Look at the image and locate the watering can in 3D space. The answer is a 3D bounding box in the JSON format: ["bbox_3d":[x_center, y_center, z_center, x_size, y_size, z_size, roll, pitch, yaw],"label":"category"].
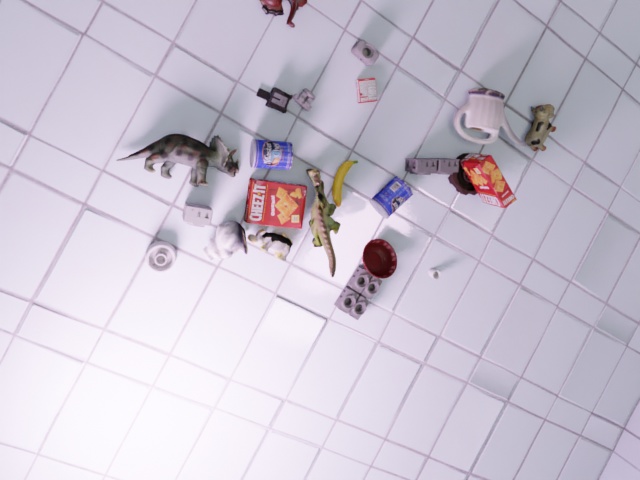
[{"bbox_3d":[0.702,-0.496,2.097,0.347,0.104,0.223,6,96,-18],"label":"watering can"}]

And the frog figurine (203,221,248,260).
[{"bbox_3d":[-0.346,0.004,1.848,0.160,0.120,0.139,-12,70,-6],"label":"frog figurine"}]

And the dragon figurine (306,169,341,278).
[{"bbox_3d":[0.006,-0.093,1.847,0.122,0.420,0.237,-14,143,1],"label":"dragon figurine"}]
